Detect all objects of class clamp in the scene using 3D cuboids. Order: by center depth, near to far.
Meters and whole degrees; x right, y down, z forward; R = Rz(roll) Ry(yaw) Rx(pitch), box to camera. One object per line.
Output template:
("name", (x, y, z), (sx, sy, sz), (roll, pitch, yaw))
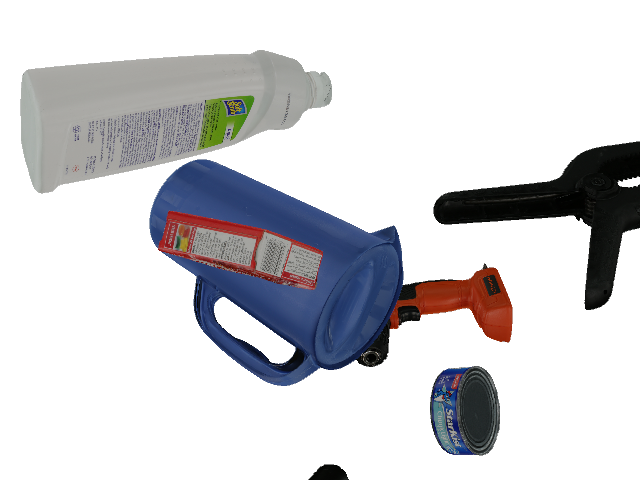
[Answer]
("clamp", (0.216, -0.024, 0.820), (0.209, 0.036, 0.165), (-22, 40, -22))

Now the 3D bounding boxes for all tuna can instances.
("tuna can", (0.141, 0.166, 1.039), (0.034, 0.086, 0.085), (-8, -5, 35))

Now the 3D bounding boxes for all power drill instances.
("power drill", (0.119, 0.082, 1.213), (0.187, 0.057, 0.184), (-1, 27, -1))

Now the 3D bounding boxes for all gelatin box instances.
("gelatin box", (-0.050, 0.008, 0.694), (0.073, 0.030, 0.089), (12, -5, 27))

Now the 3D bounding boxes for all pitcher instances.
("pitcher", (-0.055, 0.022, 1.034), (0.243, 0.145, 0.148), (29, 30, 30))

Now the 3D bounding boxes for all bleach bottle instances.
("bleach bottle", (-0.111, -0.104, 0.869), (0.250, 0.068, 0.103), (-10, -32, -22))

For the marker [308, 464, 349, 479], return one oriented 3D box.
("marker", (-0.021, 0.130, 0.465), (0.020, 0.020, 0.120), (0, 17, 32))
